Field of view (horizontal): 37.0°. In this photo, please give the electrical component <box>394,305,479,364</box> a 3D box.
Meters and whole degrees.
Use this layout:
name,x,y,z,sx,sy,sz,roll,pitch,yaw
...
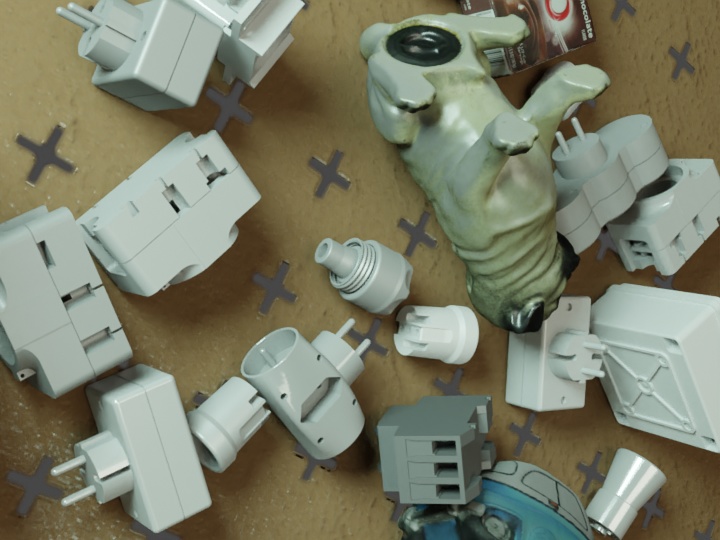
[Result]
name,x,y,z,sx,sy,sz,roll,pitch,yaw
electrical component,0.052,0.043,0.736,0.046,0.040,0.040,7,91,-28

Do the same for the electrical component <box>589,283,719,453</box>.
name,x,y,z,sx,sy,sz,roll,pitch,yaw
electrical component,0.234,0.072,0.819,0.056,0.109,0.108,-36,113,-24

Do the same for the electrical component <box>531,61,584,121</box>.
name,x,y,z,sx,sy,sz,roll,pitch,yaw
electrical component,0.138,-0.121,0.781,0.061,0.035,0.035,-49,118,-17

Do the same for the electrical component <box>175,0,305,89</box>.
name,x,y,z,sx,sy,sz,roll,pitch,yaw
electrical component,-0.072,-0.145,0.615,0.064,0.081,0.042,35,72,-2

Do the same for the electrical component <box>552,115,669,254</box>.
name,x,y,z,sx,sy,sz,roll,pitch,yaw
electrical component,0.166,-0.076,0.792,0.138,0.052,0.073,-41,115,-24

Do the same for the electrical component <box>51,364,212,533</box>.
name,x,y,z,sx,sy,sz,roll,pitch,yaw
electrical component,-0.137,0.108,0.609,0.076,0.047,0.083,-23,107,-30

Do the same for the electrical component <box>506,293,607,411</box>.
name,x,y,z,sx,sy,sz,roll,pitch,yaw
electrical component,0.150,0.061,0.780,0.047,0.076,0.083,1,94,-34

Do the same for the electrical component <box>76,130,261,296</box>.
name,x,y,z,sx,sy,sz,roll,pitch,yaw
electrical component,-0.107,-0.030,0.614,0.089,0.050,0.055,-45,116,-22

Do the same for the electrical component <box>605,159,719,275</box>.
name,x,y,z,sx,sy,sz,roll,pitch,yaw
electrical component,0.242,-0.047,0.847,0.089,0.050,0.055,-42,116,-24

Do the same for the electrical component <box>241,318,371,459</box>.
name,x,y,z,sx,sy,sz,roll,pitch,yaw
electrical component,-0.024,0.066,0.683,0.079,0.043,0.077,-47,117,-21

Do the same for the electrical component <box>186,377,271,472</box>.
name,x,y,z,sx,sy,sz,roll,pitch,yaw
electrical component,-0.082,0.092,0.650,0.046,0.040,0.040,-44,116,-28

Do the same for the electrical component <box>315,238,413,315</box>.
name,x,y,z,sx,sy,sz,roll,pitch,yaw
electrical component,0.000,0.000,0.694,0.062,0.043,0.043,28,79,-31

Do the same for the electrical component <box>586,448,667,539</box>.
name,x,y,z,sx,sy,sz,roll,pitch,yaw
electrical component,0.207,0.180,0.852,0.044,0.044,0.065,44,75,-29

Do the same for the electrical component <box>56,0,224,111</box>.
name,x,y,z,sx,sy,sz,roll,pitch,yaw
electrical component,-0.127,-0.124,0.583,0.077,0.066,0.047,25,81,-33

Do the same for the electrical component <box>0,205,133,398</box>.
name,x,y,z,sx,sy,sz,roll,pitch,yaw
electrical component,-0.171,0.018,0.576,0.056,0.050,0.089,-29,110,-29
